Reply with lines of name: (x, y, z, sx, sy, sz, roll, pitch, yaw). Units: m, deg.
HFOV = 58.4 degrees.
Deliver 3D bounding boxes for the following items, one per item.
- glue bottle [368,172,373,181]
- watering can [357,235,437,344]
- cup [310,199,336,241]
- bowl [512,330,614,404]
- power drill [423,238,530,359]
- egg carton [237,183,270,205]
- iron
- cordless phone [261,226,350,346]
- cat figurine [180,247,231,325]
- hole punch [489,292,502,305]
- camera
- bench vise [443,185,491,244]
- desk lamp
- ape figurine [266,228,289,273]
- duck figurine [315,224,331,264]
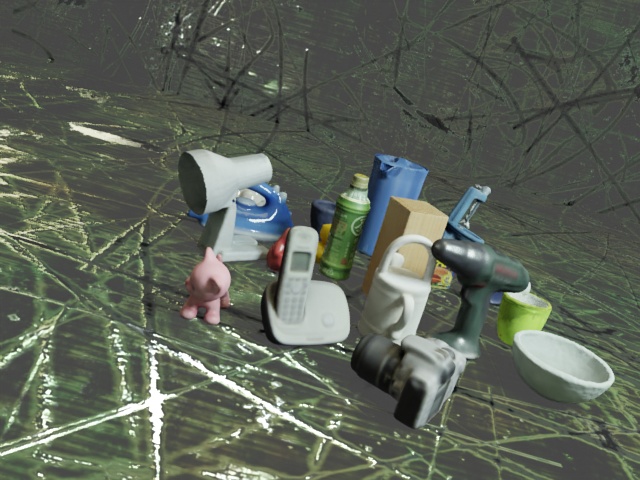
glue bottle: (0.124, -0.103, 1.544, 0.037, 0.173, 0.078, 10, 19, -17)
watering can: (0.134, 0.078, 0.982, 0.101, 0.194, 0.172, 5, 21, -29)
cup: (0.022, -0.036, 1.386, 0.092, 0.095, 0.117, -1, 24, -41)
bowl: (0.395, 0.223, 0.962, 0.167, 0.075, 0.167, 14, 18, -4)
power drill: (0.257, 0.101, 0.993, 0.230, 0.208, 0.075, 4, 21, -33)
egg carton: (-0.192, -0.115, 1.484, 0.107, 0.069, 0.150, 18, 18, 7)
iron: (-0.162, -0.082, 1.293, 0.259, 0.141, 0.118, 10, 19, -16)
cordless phone: (-0.010, 0.071, 0.895, 0.148, 0.185, 0.093, 3, 22, -33)
cat figurine: (-0.170, 0.064, 0.891, 0.067, 0.118, 0.128, 15, 18, -3)
hole punch: (0.406, 0.092, 1.333, 0.109, 0.091, 0.100, 3, 22, -34)
camera: (0.125, 0.178, 0.827, 0.136, 0.101, 0.144, 25, 20, 27)
bench vise: (0.350, -0.042, 1.475, 0.208, 0.220, 0.121, 4, 21, -33)
desk lamp: (-0.183, -0.072, 1.129, 0.204, 0.213, 0.117, -1, 24, -41)
ape figurine: (-0.066, 0.020, 1.151, 0.076, 0.092, 0.078, 28, 22, 33)
duck figurine: (0.012, 0.005, 1.272, 0.105, 0.086, 0.077, 11, 19, -15)
